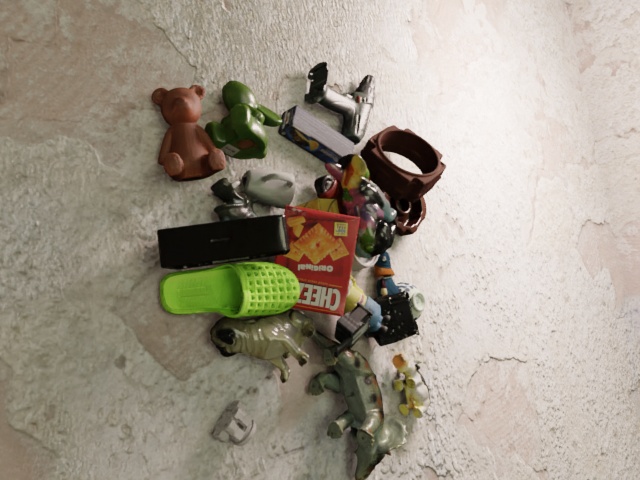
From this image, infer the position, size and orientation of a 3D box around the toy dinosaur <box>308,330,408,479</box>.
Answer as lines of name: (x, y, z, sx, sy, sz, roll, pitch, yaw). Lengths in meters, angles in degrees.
toy dinosaur: (0.080, 0.341, 1.229, 0.192, 0.131, 0.405, 2, 67, -59)

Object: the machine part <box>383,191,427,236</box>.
machine part: (0.221, -0.098, 1.499, 0.179, 0.056, 0.179, 12, 71, -39)

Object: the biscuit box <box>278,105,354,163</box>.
biscuit box: (-0.006, -0.249, 1.327, 0.202, 0.059, 0.063, 27, 62, -34)

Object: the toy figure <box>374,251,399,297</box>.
toy figure: (0.171, 0.107, 1.402, 0.058, 0.064, 0.154, -9, 79, -3)

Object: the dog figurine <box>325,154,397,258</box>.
dog figurine: (0.088, -0.089, 1.222, 0.219, 0.109, 0.191, 56, 32, -38)

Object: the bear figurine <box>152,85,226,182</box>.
bear figurine: (-0.258, -0.216, 1.044, 0.120, 0.132, 0.195, -6, 90, -19)

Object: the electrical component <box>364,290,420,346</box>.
electrical component: (0.169, 0.198, 1.338, 0.134, 0.058, 0.114, -17, 92, -4)

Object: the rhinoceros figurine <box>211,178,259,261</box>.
rhinoceros figurine: (-0.159, -0.044, 1.128, 0.190, 0.073, 0.112, 51, 52, -21)

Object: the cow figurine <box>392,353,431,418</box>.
cow figurine: (0.242, 0.365, 1.396, 0.098, 0.068, 0.167, -15, 94, -49)

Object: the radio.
radio: (-0.174, 0.006, 1.001, 0.230, 0.131, 0.073, -6, 85, -5)

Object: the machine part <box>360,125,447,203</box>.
machine part: (0.223, -0.209, 1.447, 0.201, 0.087, 0.201, 41, 46, 14)

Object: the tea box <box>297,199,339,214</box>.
tea box: (-0.003, -0.004, 1.245, 0.068, 0.098, 0.169, -1, 79, -43)

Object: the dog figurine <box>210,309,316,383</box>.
dog figurine: (-0.119, 0.179, 1.104, 0.190, 0.121, 0.172, 31, 26, -14)

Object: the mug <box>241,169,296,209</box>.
mug: (-0.113, -0.118, 1.172, 0.107, 0.109, 0.080, 9, 77, -27)

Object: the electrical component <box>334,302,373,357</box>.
electrical component: (0.060, 0.199, 1.166, 0.119, 0.048, 0.074, -38, 150, -27)

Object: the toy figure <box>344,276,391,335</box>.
toy figure: (0.078, 0.158, 1.264, 0.180, 0.089, 0.082, 41, 21, -13)

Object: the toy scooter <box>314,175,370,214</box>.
toy scooter: (0.070, -0.115, 1.354, 0.184, 0.075, 0.135, -29, 99, -39)

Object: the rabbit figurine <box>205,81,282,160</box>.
rabbit figurine: (-0.158, -0.268, 1.160, 0.159, 0.121, 0.170, 17, 54, -42)

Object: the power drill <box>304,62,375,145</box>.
power drill: (0.059, -0.379, 1.414, 0.207, 0.086, 0.232, 28, 65, -43)
